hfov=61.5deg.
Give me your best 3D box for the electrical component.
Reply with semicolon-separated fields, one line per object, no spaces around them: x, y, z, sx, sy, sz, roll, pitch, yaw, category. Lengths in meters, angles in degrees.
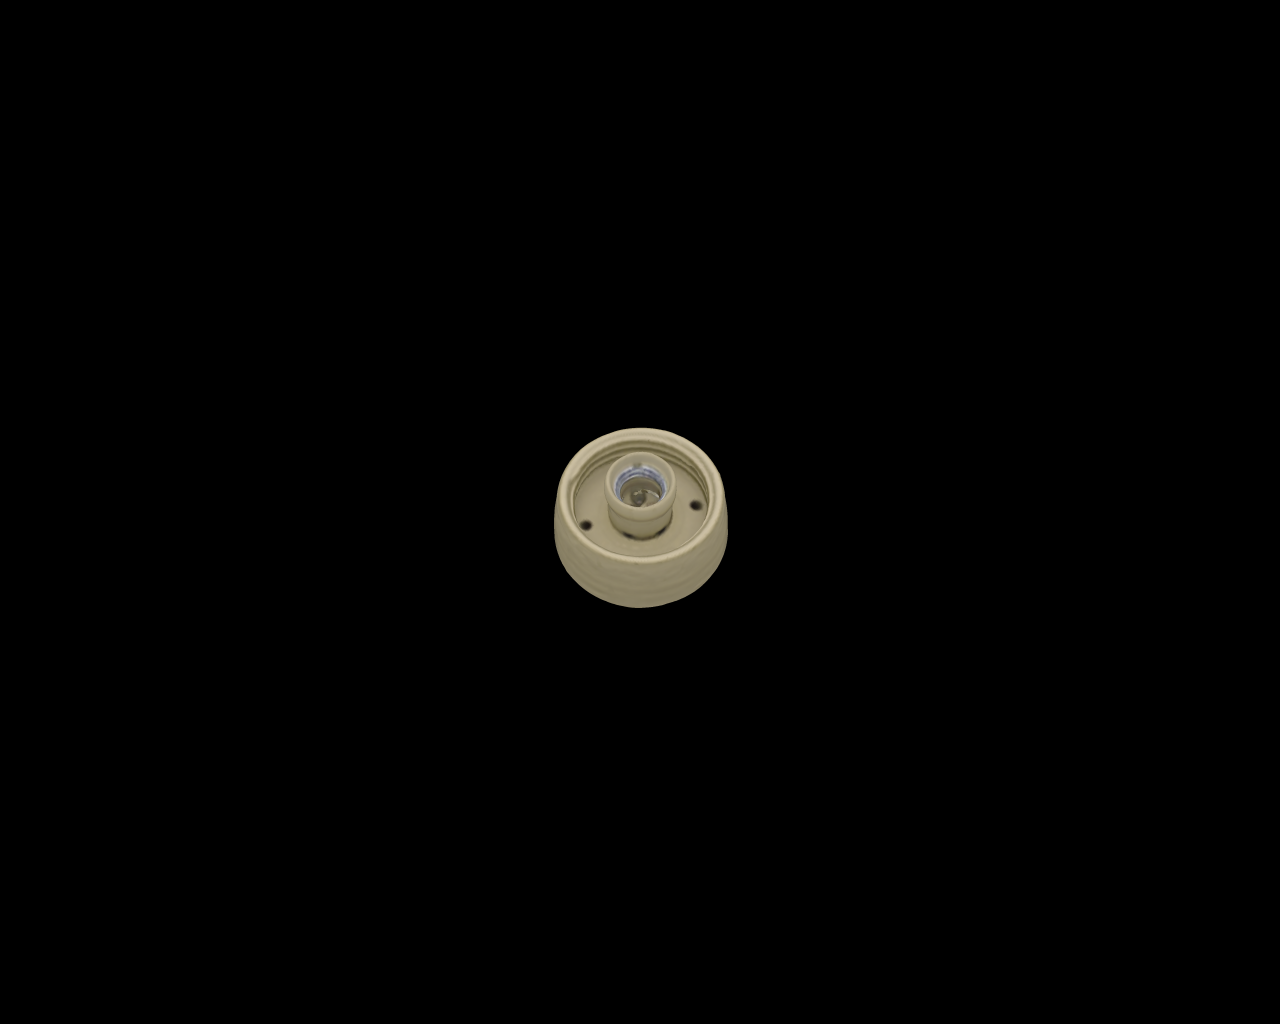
0.001;-0.003;0.650;0.108;0.108;0.060;0;-33;0;electrical component
